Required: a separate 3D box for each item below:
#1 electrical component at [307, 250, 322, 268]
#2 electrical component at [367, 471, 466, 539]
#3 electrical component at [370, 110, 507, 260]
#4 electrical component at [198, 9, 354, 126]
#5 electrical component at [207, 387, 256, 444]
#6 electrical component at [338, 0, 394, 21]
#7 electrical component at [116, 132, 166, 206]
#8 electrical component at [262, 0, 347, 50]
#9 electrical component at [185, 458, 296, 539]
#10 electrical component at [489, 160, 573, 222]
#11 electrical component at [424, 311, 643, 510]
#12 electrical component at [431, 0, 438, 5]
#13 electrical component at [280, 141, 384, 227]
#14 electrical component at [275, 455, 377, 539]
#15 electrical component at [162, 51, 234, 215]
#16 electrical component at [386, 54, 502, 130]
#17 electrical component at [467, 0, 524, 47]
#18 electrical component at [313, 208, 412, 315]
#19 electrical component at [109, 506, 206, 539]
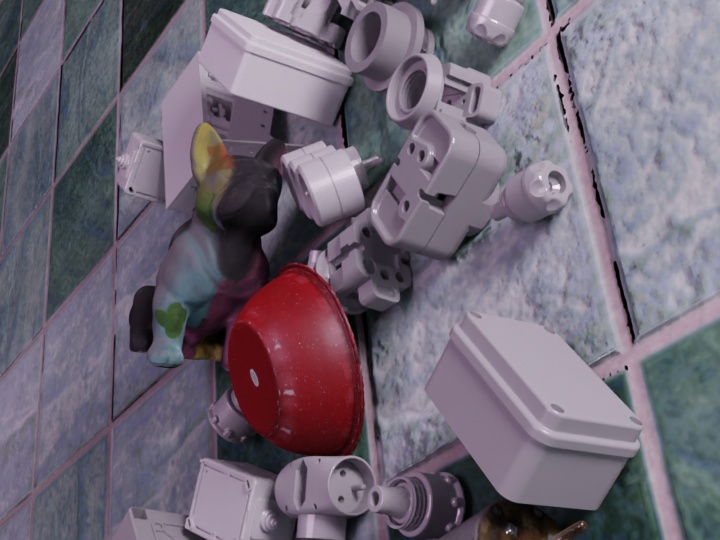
[{"bbox_3d":[-0.037,0.015,0.893,0.043,0.043,0.062,-11,67,55],"label":"electrical component"},{"bbox_3d":[0.035,0.153,0.705,0.048,0.062,0.048,-29,53,49],"label":"electrical component"},{"bbox_3d":[0.058,-0.058,0.761,0.095,0.059,0.053,-60,35,23],"label":"electrical component"},{"bbox_3d":[-0.078,-0.185,0.980,0.108,0.109,0.056,47,118,54],"label":"electrical component"},{"bbox_3d":[-0.101,0.119,0.948,0.062,0.048,0.048,-50,39,23],"label":"electrical component"},{"bbox_3d":[0.011,-0.250,0.934,0.063,0.042,0.081,-52,39,26],"label":"electrical component"},{"bbox_3d":[-0.226,-0.111,1.188,0.061,0.096,0.061,39,110,59],"label":"electrical component"},{"bbox_3d":[-0.043,-0.246,0.991,0.078,0.058,0.057,26,94,14],"label":"electrical component"},{"bbox_3d":[-0.089,0.197,0.886,0.096,0.061,0.061,7,83,50],"label":"electrical component"},{"bbox_3d":[0.108,-0.047,0.703,0.061,0.035,0.035,-28,55,52],"label":"electrical component"},{"bbox_3d":[0.099,0.079,0.623,0.057,0.078,0.113,-65,33,20],"label":"electrical component"},{"bbox_3d":[0.071,-0.245,0.837,0.079,0.043,0.077,-62,34,20],"label":"electrical component"},{"bbox_3d":[-0.016,-0.078,0.882,0.138,0.074,0.052,-139,28,-74],"label":"electrical component"},{"bbox_3d":[-0.028,0.182,0.807,0.077,0.043,0.079,-20,61,53],"label":"electrical component"},{"bbox_3d":[-0.159,-0.139,1.129,0.089,0.062,0.150,-43,44,40],"label":"electrical component"},{"bbox_3d":[0.057,-0.126,0.795,0.078,0.057,0.058,3,80,58],"label":"electrical component"},{"bbox_3d":[0.103,-0.194,0.773,0.035,0.035,0.061,41,109,55],"label":"electrical component"},{"bbox_3d":[0.000,0.000,0.829,0.057,0.058,0.078,-35,49,42],"label":"electrical component"},{"bbox_3d":[-0.146,0.259,0.898,0.056,0.109,0.108,-59,35,19],"label":"electrical component"}]
